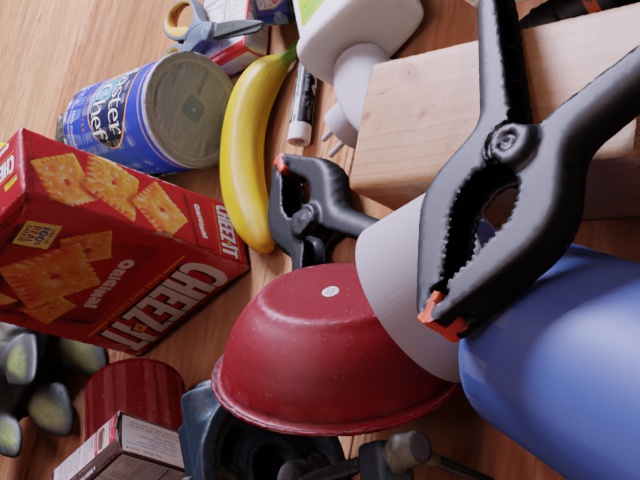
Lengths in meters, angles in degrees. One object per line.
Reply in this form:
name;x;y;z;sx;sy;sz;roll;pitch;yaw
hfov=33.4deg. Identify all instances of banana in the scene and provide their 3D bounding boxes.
banana;-0.056;-0.079;0.897;0.070;0.037;0.198;-14;62;46

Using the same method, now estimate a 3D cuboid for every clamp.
clamp;-0.005;0.001;0.800;0.120;0.039;0.172;-49;38;12
clamp;0.112;-0.046;0.535;0.165;0.036;0.210;8;70;51

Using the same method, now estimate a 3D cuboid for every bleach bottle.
bleach bottle;0.010;-0.245;0.886;0.103;0.068;0.251;-40;43;28

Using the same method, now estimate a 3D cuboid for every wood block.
wood block;0.126;-0.065;0.640;0.207;0.090;0.090;-4;69;48

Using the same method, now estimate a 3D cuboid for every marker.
marker;-0.011;-0.135;0.888;0.020;0.020;0.121;-14;62;45

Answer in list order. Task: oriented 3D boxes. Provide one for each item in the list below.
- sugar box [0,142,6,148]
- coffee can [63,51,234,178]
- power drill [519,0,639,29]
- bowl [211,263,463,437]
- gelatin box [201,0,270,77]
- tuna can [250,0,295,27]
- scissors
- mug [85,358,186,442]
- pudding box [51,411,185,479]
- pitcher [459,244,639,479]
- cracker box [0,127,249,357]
sugar box;-0.213;-0.038;0.947;0.093;0.175;0.048;15;86;50
coffee can;-0.155;-0.107;0.972;0.141;0.102;0.103;-8;66;47
power drill;0.180;-0.208;0.677;0.185;0.057;0.187;-27;55;34
bowl;0.010;0.056;0.656;0.162;0.161;0.055;23;124;51
gelatin box;-0.078;-0.199;0.989;0.073;0.030;0.089;-19;59;44
tuna can;-0.043;-0.228;0.919;0.034;0.086;0.086;-7;60;4
scissors;-0.107;-0.171;0.968;0.202;0.016;0.096;40;111;56
mug;-0.146;0.157;0.857;0.117;0.093;0.081;98;164;-45
pudding box;-0.128;0.179;0.793;0.090;0.113;0.039;-43;41;26
pitcher;0.185;0.075;0.489;0.243;0.149;0.145;27;108;54
cracker box;-0.191;0.013;0.866;0.164;0.213;0.072;-37;49;32
